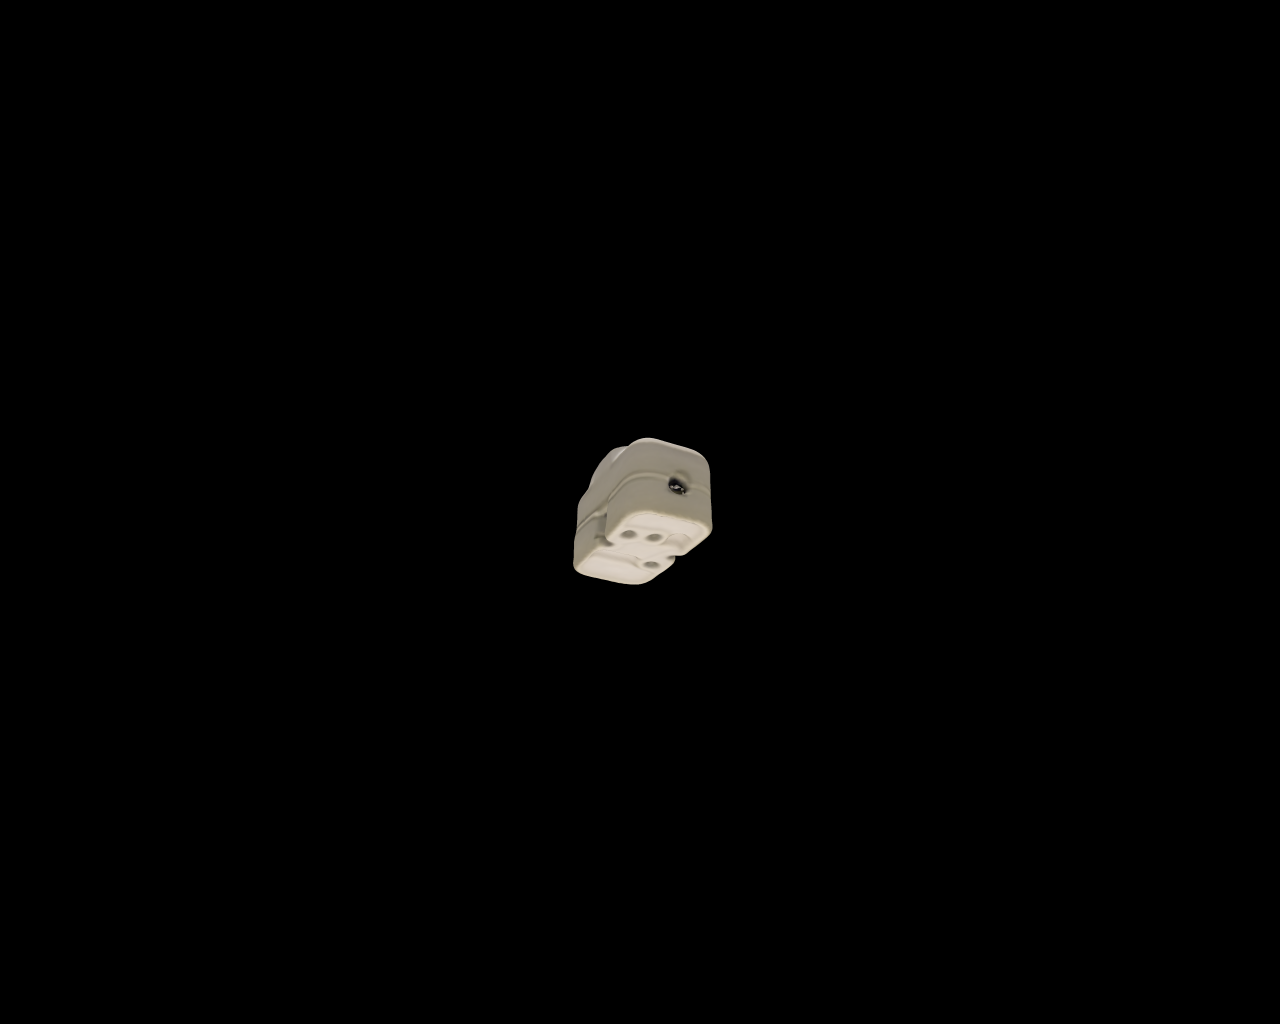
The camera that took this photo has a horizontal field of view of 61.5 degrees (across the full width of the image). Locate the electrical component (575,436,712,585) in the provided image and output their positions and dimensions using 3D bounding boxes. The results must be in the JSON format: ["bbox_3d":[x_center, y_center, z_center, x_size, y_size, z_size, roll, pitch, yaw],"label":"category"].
[{"bbox_3d":[0.001,-0.003,0.650,0.054,0.059,0.095,14,-32,-24],"label":"electrical component"}]
